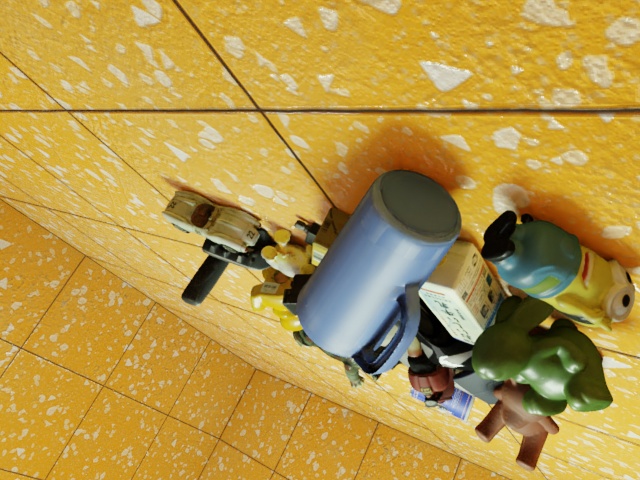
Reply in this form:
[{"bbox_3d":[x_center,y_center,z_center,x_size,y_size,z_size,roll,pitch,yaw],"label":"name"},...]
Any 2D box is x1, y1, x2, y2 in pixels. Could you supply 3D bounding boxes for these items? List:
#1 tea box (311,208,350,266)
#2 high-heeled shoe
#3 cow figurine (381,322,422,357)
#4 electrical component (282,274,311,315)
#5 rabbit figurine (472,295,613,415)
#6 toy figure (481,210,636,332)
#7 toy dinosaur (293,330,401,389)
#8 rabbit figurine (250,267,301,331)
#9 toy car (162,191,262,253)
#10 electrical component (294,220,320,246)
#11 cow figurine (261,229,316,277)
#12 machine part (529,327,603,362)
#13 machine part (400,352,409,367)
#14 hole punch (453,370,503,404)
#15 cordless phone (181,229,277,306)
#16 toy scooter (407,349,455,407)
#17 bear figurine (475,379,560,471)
[{"bbox_3d":[0.076,0.028,0.813,0.170,0.068,0.098,24,160,6],"label":"tea box"},{"bbox_3d":[0.177,0.116,0.879,0.249,0.086,0.145,19,134,27],"label":"high-heeled shoe"},{"bbox_3d":[0.101,0.144,1.016,0.195,0.127,0.085,2,-169,24],"label":"cow figurine"},{"bbox_3d":[0.006,0.106,0.936,0.134,0.058,0.114,-3,148,22],"label":"electrical component"},{"bbox_3d":[0.283,0.147,0.712,0.170,0.159,0.121,15,163,-20],"label":"rabbit figurine"},{"bbox_3d":[0.254,0.032,0.577,0.180,0.082,0.089,25,180,-13],"label":"toy figure"},{"bbox_3d":[0.034,0.237,1.330,0.405,0.131,0.192,26,148,18],"label":"toy dinosaur"},{"bbox_3d":[-0.055,0.133,1.176,0.162,0.122,0.173,0,133,11],"label":"rabbit figurine"},{"bbox_3d":[-0.204,-0.035,1.011,0.202,0.073,0.056,20,160,21],"label":"toy car"},{"bbox_3d":[-0.002,-0.003,0.907,0.094,0.021,0.063,27,161,0],"label":"electrical component"},{"bbox_3d":[-0.020,0.050,0.989,0.167,0.068,0.098,24,161,12],"label":"cow figurine"},{"bbox_3d":[0.364,0.196,0.873,0.179,0.056,0.179,25,160,10],"label":"machine part"},{"bbox_3d":[0.208,0.241,1.153,0.079,0.079,0.243,7,152,45],"label":"machine part"},{"bbox_3d":[0.327,0.248,1.006,0.142,0.092,0.116,37,155,-14],"label":"hole punch"},{"bbox_3d":[-0.180,0.057,1.049,0.147,0.184,0.088,19,154,24],"label":"cordless phone"},{"bbox_3d":[0.218,0.265,1.032,0.075,0.135,0.184,-7,-176,21],"label":"toy scooter"},{"bbox_3d":[0.328,0.288,0.879,0.120,0.132,0.195,30,170,28],"label":"bear figurine"}]
